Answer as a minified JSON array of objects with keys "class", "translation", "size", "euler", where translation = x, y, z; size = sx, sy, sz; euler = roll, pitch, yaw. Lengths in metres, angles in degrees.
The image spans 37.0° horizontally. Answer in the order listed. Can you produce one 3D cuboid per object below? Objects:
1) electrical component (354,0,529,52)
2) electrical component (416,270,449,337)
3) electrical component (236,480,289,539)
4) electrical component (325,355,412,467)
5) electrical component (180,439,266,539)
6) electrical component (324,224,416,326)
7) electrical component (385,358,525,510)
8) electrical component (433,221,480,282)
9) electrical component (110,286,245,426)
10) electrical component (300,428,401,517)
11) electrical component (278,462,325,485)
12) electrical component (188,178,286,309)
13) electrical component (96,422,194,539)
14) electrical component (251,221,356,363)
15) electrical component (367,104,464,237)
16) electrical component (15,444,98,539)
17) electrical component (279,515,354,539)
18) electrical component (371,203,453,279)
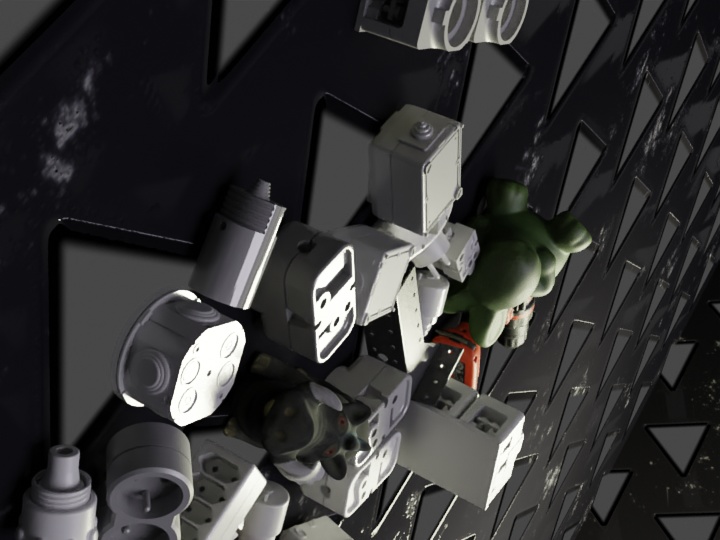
[{"class":"electrical component","translation":[0.079,-0.228,0.812],"size":[0.186,0.060,0.105],"euler":[-25,134,-57]},{"class":"electrical component","translation":[0.061,0.036,1.051],"size":[0.040,0.040,0.078],"euler":[-29,137,-55]},{"class":"electrical component","translation":[-0.086,0.213,0.907],"size":[0.040,0.040,0.078],"euler":[-21,131,-59]},{"class":"electrical component","translation":[-0.003,0.124,0.975],"size":[0.095,0.059,0.053],"euler":[-43,148,-42]},{"class":"electrical component","translation":[-0.111,0.185,0.817],"size":[0.083,0.047,0.075],"euler":[-57,155,-21]},{"class":"electrical component","translation":[0.000,0.000,0.869],"size":[0.096,0.061,0.061],"euler":[-18,129,-70]},{"class":"electrical component","translation":[0.080,0.155,1.064],"size":[0.062,0.150,0.089],"euler":[-39,144,-46]},{"class":"electrical component","translation":[0.078,-0.023,1.010],"size":[0.048,0.055,0.066],"euler":[-58,156,-17]},{"class":"electrical component","translation":[-0.115,0.055,0.680],"size":[0.080,0.051,0.080],"euler":[-47,150,-37]},{"class":"electrical component","translation":[-0.012,0.178,1.006],"size":[0.095,0.059,0.053],"euler":[-36,143,-49]},{"class":"electrical component","translation":[-0.051,0.167,0.940],"size":[0.040,0.040,0.046],"euler":[-59,161,-16]},{"class":"electrical component","translation":[-0.077,-0.020,0.698],"size":[0.043,0.043,0.081],"euler":[10,103,-66]},{"class":"electrical component","translation":[-0.145,0.147,0.697],"size":[0.073,0.052,0.138],"euler":[-106,-151,-49]},{"class":"electrical component","translation":[-0.042,0.015,0.785],"size":[0.053,0.059,0.095],"euler":[-48,151,-36]},{"class":"electrical component","translation":[0.042,-0.086,0.868],"size":[0.061,0.061,0.096],"euler":[-50,152,-32]},{"class":"electrical component","translation":[-0.177,0.134,0.634],"size":[0.048,0.048,0.062],"euler":[-19,122,-60]},{"class":"electrical component","translation":[-0.032,0.281,1.016],"size":[0.048,0.100,0.100],"euler":[-56,159,11]},{"class":"electrical component","translation":[0.053,-0.029,0.940],"size":[0.077,0.043,0.079],"euler":[-50,115,-33]}]
